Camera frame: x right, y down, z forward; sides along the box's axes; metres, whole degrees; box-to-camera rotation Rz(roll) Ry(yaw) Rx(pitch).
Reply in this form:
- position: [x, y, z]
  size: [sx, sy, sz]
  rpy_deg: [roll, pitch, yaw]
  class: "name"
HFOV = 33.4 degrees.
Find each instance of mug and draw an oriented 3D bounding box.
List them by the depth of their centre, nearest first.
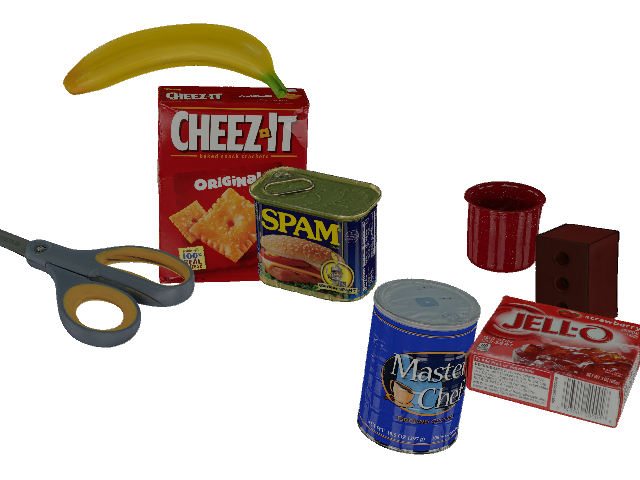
- position: [0.221, -0.018, 1.252]
  size: [0.093, 0.081, 0.117]
  rpy_deg: [21, 33, 38]
  class: "mug"

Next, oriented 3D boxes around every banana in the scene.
- position: [-0.129, -0.163, 0.954]
  size: [0.197, 0.069, 0.037]
  rpy_deg: [-1, -33, -4]
  class: "banana"

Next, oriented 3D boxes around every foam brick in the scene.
- position: [0.216, 0.030, 0.899]
  size: [0.053, 0.078, 0.051]
  rpy_deg: [11, 21, 42]
  class: "foam brick"

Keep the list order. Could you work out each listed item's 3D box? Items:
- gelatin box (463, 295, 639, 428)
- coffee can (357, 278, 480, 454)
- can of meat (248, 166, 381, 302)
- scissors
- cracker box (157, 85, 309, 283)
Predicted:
- position: [0.136, 0.067, 0.617]
  size: [0.089, 0.030, 0.073]
  rpy_deg: [13, 29, 23]
  class: "gelatin box"
- position: [0.094, 0.121, 1.043]
  size: [0.103, 0.140, 0.103]
  rpy_deg: [6, 22, -2]
  class: "coffee can"
- position: [-0.004, -0.004, 0.851]
  size: [0.102, 0.084, 0.057]
  rpy_deg: [13, 34, 23]
  class: "can of meat"
- position: [-0.182, 0.022, 0.690]
  size: [0.202, 0.016, 0.096]
  rpy_deg: [9, 39, 11]
  class: "scissors"
- position: [-0.100, -0.060, 1.192]
  size: [0.164, 0.214, 0.072]
  rpy_deg: [0, 24, -9]
  class: "cracker box"
